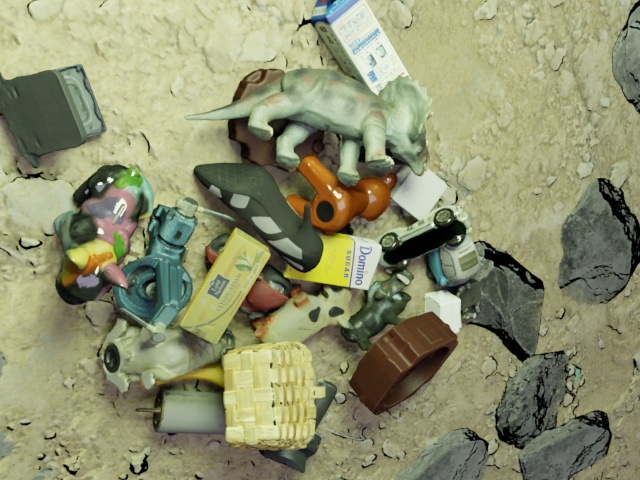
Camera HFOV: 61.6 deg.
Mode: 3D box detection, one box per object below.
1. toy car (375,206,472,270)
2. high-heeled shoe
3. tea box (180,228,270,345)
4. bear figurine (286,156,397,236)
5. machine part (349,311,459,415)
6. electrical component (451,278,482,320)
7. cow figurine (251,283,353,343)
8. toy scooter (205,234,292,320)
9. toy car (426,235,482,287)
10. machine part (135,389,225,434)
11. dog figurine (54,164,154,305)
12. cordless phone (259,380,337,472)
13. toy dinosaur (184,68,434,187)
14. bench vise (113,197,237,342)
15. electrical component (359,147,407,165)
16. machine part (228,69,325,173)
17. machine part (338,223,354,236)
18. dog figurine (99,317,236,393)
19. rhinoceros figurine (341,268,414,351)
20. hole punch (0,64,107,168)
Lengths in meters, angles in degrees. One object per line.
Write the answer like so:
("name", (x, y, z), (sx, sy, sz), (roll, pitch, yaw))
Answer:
("toy car", (0.197, -0.005, 1.046), (0.202, 0.056, 0.073), (-26, 128, 17))
("high-heeled shoe", (-0.104, -0.037, 0.909), (0.086, 0.249, 0.145), (-49, 156, -43))
("tea box", (-0.152, 0.071, 0.867), (0.068, 0.098, 0.169), (30, 90, -11))
("bear figurine", (0.046, -0.084, 0.968), (0.196, 0.132, 0.120), (-29, 151, -53))
("machine part", (0.168, 0.245, 1.085), (0.201, 0.087, 0.201), (-12, 137, -42))
("electrical component", (0.326, 0.129, 1.189), (0.078, 0.045, 0.102), (-17, 113, -16))
("cow figurine", (-0.021, 0.149, 1.028), (0.195, 0.086, 0.127), (-37, 119, -4))
("toy scooter", (-0.147, 0.085, 0.961), (0.183, 0.075, 0.135), (38, 90, -25))
("toy car", (0.282, 0.031, 1.108), (0.109, 0.103, 0.161), (-25, 116, -15))
("machine part", (-0.220, 0.323, 1.006), (0.243, 0.079, 0.079), (11, 102, -27))
("dog figurine", (-0.312, -0.008, 0.781), (0.108, 0.219, 0.191), (38, 91, -31))
("cordless phone", (-0.047, 0.362, 1.102), (0.146, 0.089, 0.184), (35, 80, -28))
("toy dinosaur", (0.012, -0.204, 0.846), (0.405, 0.131, 0.192), (19, 65, -8))
("bench vise", (-0.239, 0.053, 0.831), (0.128, 0.241, 0.223), (34, 108, -31))
("electrical component", (0.136, -0.166, 0.997), (0.119, 0.075, 0.047), (-10, 111, -15))
("machine part", (-0.068, -0.202, 0.911), (0.179, 0.056, 0.179), (-6, 108, -20))
("machine part", (-0.002, -0.003, 1.014), (0.139, 0.039, 0.084), (-17, 108, -15))
("dog figurine", (-0.265, 0.193, 0.948), (0.190, 0.173, 0.121), (5, 91, -56))
("rhinoceros figurine", (0.121, 0.137, 1.096), (0.190, 0.073, 0.112), (-47, 110, -2))
("hole punch", (-0.385, -0.188, 0.777), (0.116, 0.092, 0.142), (-8, 116, 11))
